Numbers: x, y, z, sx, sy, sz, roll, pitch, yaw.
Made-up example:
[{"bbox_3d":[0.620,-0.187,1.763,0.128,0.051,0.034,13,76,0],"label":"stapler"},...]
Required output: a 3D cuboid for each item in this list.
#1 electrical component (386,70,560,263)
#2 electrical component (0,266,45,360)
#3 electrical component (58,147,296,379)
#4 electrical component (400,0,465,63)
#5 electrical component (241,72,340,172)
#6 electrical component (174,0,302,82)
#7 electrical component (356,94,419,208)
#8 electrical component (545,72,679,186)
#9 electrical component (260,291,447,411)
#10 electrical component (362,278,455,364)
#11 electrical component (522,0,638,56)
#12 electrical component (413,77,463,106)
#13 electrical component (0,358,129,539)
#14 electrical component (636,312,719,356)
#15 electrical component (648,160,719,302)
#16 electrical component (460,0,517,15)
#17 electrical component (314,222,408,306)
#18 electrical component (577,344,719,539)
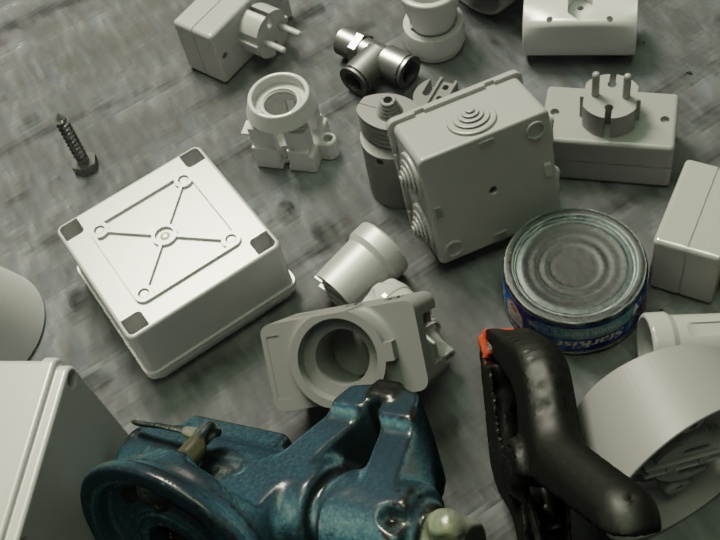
[{"bbox_3d":[0.072,-0.061,0.656,0.100,0.099,0.048,-22,43,-6],"label":"electrical component"},{"bbox_3d":[-0.260,0.034,0.684,0.099,0.064,0.099,-8,64,17],"label":"electrical component"},{"bbox_3d":[-0.115,-0.006,0.676,0.109,0.056,0.108,-33,57,-13],"label":"electrical component"},{"bbox_3d":[0.052,-0.182,0.769,0.045,0.055,0.045,-5,55,7],"label":"electrical component"},{"bbox_3d":[-0.050,-0.100,0.730,0.066,0.055,0.048,7,57,15],"label":"electrical component"},{"bbox_3d":[-0.079,-0.180,0.795,0.076,0.047,0.083,27,64,25],"label":"electrical component"},{"bbox_3d":[0.023,-0.081,0.688,0.043,0.081,0.043,-5,55,7],"label":"electrical component"},{"bbox_3d":[0.157,-0.097,0.679,0.083,0.075,0.047,6,57,14],"label":"electrical component"},{"bbox_3d":[-0.004,0.045,0.600,0.089,0.056,0.050,-11,92,18],"label":"electrical component"},{"bbox_3d":[0.030,0.034,0.636,0.035,0.035,0.061,-41,61,-18],"label":"electrical component"},{"bbox_3d":[0.156,-0.187,0.761,0.077,0.043,0.079,2,56,12],"label":"electrical component"},{"bbox_3d":[0.055,-0.100,0.717,0.040,0.046,0.040,-5,55,7],"label":"electrical component"},{"bbox_3d":[-0.171,0.118,0.569,0.056,0.108,0.108,-1,56,12],"label":"electrical component"},{"bbox_3d":[0.182,0.042,0.601,0.046,0.040,0.040,-4,55,0],"label":"electrical component"},{"bbox_3d":[0.218,-0.018,0.631,0.077,0.047,0.065,18,61,21],"label":"electrical component"},{"bbox_3d":[0.091,-0.236,0.776,0.064,0.099,0.099,-42,59,-11],"label":"electrical component"},{"bbox_3d":[0.000,0.000,0.662,0.046,0.040,0.040,-44,60,-14],"label":"electrical component"},{"bbox_3d":[0.157,0.086,0.541,0.099,0.099,0.064,-17,48,-2],"label":"electrical component"}]
